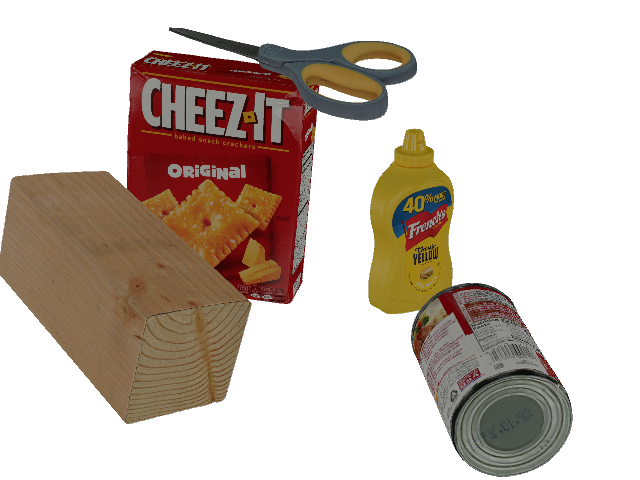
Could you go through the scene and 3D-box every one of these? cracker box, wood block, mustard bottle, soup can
[{"bbox_3d":[-0.093,-0.056,0.991,0.164,0.214,0.072,8,22,8],"label":"cracker box"},{"bbox_3d":[-0.154,0.034,0.806,0.090,0.091,0.206,-7,34,-42],"label":"wood block"},{"bbox_3d":[0.097,-0.023,1.120,0.096,0.192,0.058,-14,26,-29],"label":"mustard bottle"},{"bbox_3d":[0.095,0.077,0.606,0.068,0.068,0.102,0,25,-8],"label":"soup can"}]

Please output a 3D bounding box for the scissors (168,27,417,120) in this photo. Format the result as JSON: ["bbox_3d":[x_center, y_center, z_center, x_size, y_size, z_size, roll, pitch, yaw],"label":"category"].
[{"bbox_3d":[-0.014,-0.136,0.765,0.096,0.016,0.202,-29,44,-28],"label":"scissors"}]
